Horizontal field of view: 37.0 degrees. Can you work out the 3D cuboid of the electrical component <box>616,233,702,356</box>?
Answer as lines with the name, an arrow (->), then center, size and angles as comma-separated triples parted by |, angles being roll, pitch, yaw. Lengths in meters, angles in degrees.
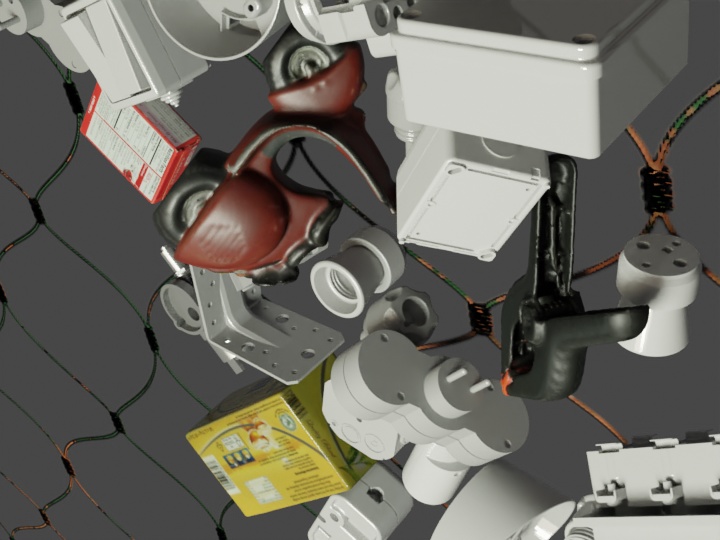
electrical component -> 0.165, 0.014, 0.599 | 0.045, 0.045, 0.055 | 22, 133, 30

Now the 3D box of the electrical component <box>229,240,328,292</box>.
electrical component -> -0.061, -0.019, 0.770 | 0.081, 0.064, 0.042 | -28, 84, 50

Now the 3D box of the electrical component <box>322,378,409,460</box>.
electrical component -> 0.014, 0.097, 0.804 | 0.080, 0.051, 0.080 | 25, 135, 28

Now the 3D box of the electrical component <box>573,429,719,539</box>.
electrical component -> 0.197, 0.129, 0.641 | 0.121, 0.079, 0.063 | -16, 79, 49

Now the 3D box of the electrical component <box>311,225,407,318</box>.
electrical component -> 0.000, 0.000, 0.735 | 0.045, 0.055, 0.045 | 25, 135, 27

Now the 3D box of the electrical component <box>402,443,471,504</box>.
electrical component -> 0.063, 0.134, 0.794 | 0.043, 0.043, 0.081 | 37, 140, 15

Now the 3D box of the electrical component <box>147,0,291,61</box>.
electrical component -> -0.079, -0.184, 0.655 | 0.099, 0.064, 0.099 | 24, 135, 27

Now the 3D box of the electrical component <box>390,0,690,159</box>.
electrical component -> 0.089, -0.110, 0.521 | 0.109, 0.109, 0.056 | 17, 134, 34

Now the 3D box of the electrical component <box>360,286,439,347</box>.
electrical component -> 0.023, 0.039, 0.755 | 0.043, 0.043, 0.062 | 51, 142, -2

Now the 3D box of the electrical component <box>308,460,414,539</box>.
electrical component -> 0.003, 0.202, 0.892 | 0.054, 0.059, 0.095 | 40, 140, 12

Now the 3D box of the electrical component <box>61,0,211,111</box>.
electrical component -> -0.157, -0.155, 0.755 | 0.062, 0.061, 0.096 | -6, 116, 46

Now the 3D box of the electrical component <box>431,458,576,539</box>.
electrical component -> 0.097, 0.184, 0.762 | 0.064, 0.099, 0.099 | 35, 139, 27

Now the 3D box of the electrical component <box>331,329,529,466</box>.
electrical component -> 0.057, 0.081, 0.714 | 0.138, 0.052, 0.074 | 26, 146, -20

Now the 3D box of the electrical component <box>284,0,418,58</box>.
electrical component -> -0.006, -0.159, 0.612 | 0.057, 0.058, 0.078 | 2, 122, 40

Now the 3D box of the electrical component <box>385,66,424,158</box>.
electrical component -> 0.033, -0.093, 0.646 | 0.035, 0.035, 0.061 | 25, 138, 28

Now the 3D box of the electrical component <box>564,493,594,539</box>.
electrical component -> 0.158, 0.186, 0.730 | 0.048, 0.062, 0.048 | 25, 135, 28

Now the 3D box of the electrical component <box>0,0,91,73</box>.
electrical component -> -0.245, -0.197, 0.793 | 0.138, 0.074, 0.052 | 42, 140, 10

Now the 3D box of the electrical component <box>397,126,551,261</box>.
electrical component -> 0.060, -0.052, 0.621 | 0.062, 0.061, 0.096 | 11, 146, -15
